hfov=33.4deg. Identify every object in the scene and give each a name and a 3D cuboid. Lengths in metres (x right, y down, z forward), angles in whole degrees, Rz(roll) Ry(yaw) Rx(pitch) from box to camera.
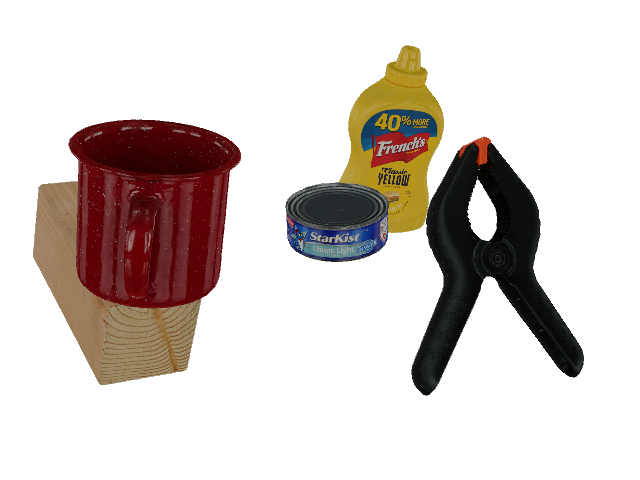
[{"bbox_3d":[-0.201,0.033,1.026,0.090,0.091,0.206,-6,36,-31],"label":"wood block"},{"bbox_3d":[0.074,-0.103,1.082,0.096,0.192,0.058,3,27,-13],"label":"mustard bottle"},{"bbox_3d":[-0.093,-0.010,0.585,0.093,0.081,0.117,4,24,-7],"label":"mug"},{"bbox_3d":[0.014,-0.016,0.889,0.086,0.034,0.086,-1,27,0],"label":"tuna can"},{"bbox_3d":[0.103,0.021,0.707,0.120,0.171,0.039,-13,-4,-22],"label":"clamp"}]
